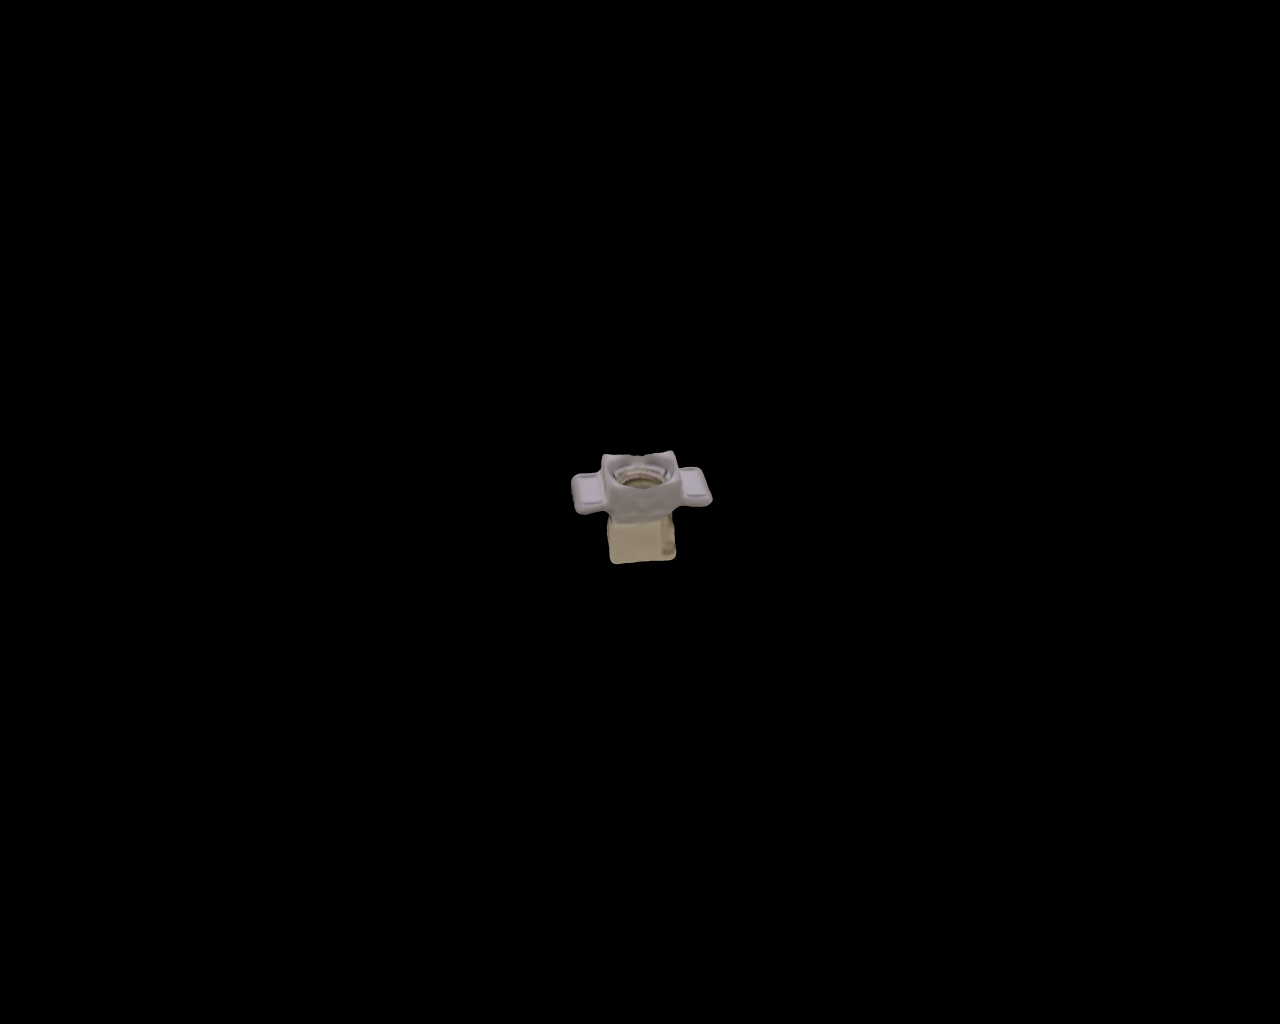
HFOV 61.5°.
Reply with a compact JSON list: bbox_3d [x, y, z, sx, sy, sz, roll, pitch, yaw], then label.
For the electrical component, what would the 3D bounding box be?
[{"bbox_3d":[0.001,-0.003,0.650,0.081,0.063,0.042,-3,32,-5],"label":"electrical component"}]
